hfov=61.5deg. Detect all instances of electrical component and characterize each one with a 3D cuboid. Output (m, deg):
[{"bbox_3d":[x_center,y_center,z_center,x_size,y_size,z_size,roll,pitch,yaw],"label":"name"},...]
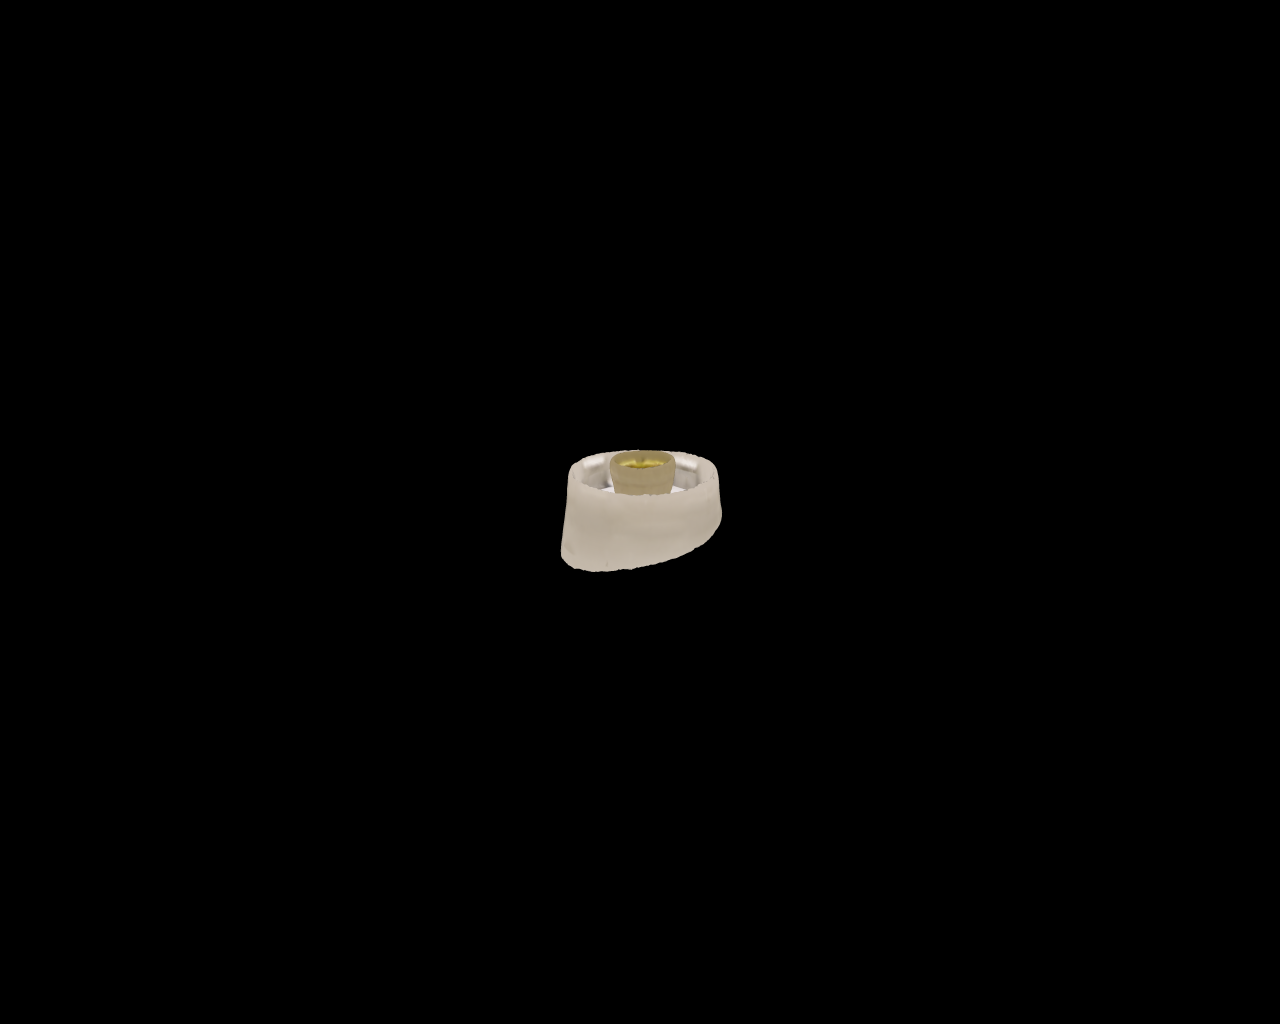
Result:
[{"bbox_3d":[0.001,-0.003,0.650,0.099,0.064,0.099,0,20,0],"label":"electrical component"}]
